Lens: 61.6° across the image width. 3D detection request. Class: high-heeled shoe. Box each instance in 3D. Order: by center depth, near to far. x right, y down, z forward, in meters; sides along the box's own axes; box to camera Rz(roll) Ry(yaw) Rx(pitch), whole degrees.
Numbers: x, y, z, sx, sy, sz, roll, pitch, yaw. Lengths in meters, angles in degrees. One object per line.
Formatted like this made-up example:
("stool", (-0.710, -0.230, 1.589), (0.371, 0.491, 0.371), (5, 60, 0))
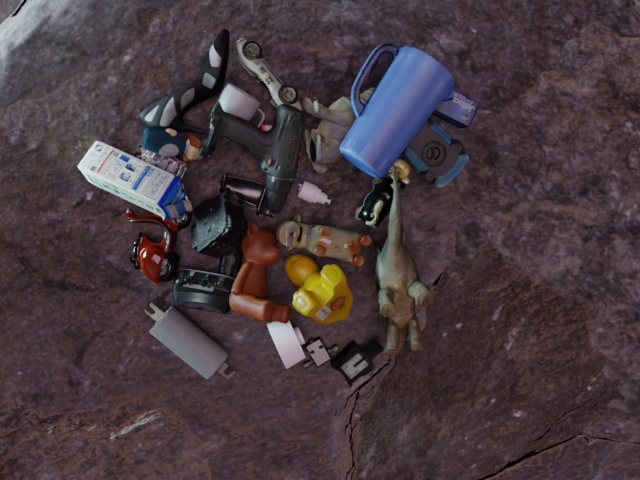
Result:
("high-heeled shoe", (-0.282, -0.331, 1.119), (0.145, 0.086, 0.248), (18, 101, -7))

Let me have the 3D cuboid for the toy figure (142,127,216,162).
("toy figure", (-0.291, -0.196, 1.122), (0.154, 0.064, 0.057), (8, 79, -32))

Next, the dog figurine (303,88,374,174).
("dog figurine", (0.069, -0.236, 1.153), (0.191, 0.121, 0.172), (-7, 122, -18))

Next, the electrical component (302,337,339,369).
("electrical component", (-0.005, 0.256, 1.240), (0.094, 0.021, 0.063), (-28, 97, 0))

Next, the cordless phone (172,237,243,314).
("cordless phone", (-0.242, 0.066, 1.183), (0.147, 0.089, 0.184), (11, 85, -4))

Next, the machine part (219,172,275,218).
("machine part", (-0.155, -0.102, 1.180), (0.139, 0.039, 0.084), (21, 100, -8))

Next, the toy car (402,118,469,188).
("toy car", (0.232, -0.193, 1.163), (0.161, 0.103, 0.109), (42, 96, -2))

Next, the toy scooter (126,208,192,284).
("toy scooter", (-0.362, -0.003, 1.159), (0.135, 0.075, 0.183), (15, 92, -5))

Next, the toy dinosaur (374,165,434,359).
("toy dinosaur", (0.160, 0.079, 1.123), (0.105, 0.199, 0.470), (-4, 129, -4))

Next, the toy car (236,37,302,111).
("toy car", (-0.110, -0.341, 1.136), (0.056, 0.073, 0.201), (-41, 98, 1))

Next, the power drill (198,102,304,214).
("power drill", (-0.140, -0.178, 1.101), (0.207, 0.086, 0.231), (17, 109, -13))

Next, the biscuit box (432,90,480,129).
("biscuit box", (0.243, -0.312, 1.170), (0.203, 0.063, 0.059), (24, 96, -6))

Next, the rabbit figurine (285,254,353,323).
("rabbit figurine", (-0.004, 0.092, 1.165), (0.173, 0.162, 0.122), (40, 95, 36))

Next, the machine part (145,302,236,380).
("machine part", (-0.288, 0.227, 1.189), (0.243, 0.079, 0.079), (42, 92, -8))

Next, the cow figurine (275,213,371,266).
("cow figurine", (-0.002, -0.004, 1.171), (0.195, 0.127, 0.085), (12, 93, -20))

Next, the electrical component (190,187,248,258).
("electrical component", (-0.218, -0.030, 1.134), (0.134, 0.115, 0.058), (-34, 142, 28))

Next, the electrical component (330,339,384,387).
("electrical component", (0.089, 0.270, 1.235), (0.119, 0.048, 0.075), (-44, 98, 1))

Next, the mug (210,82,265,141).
("mug", (-0.179, -0.263, 1.146), (0.109, 0.081, 0.107), (27, 105, -40))

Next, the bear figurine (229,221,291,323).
("bear figurine", (-0.117, 0.066, 1.137), (0.132, 0.120, 0.195), (13, 81, 26))

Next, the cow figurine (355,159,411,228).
("cow figurine", (0.142, -0.105, 1.171), (0.068, 0.098, 0.167), (31, 94, 0))
